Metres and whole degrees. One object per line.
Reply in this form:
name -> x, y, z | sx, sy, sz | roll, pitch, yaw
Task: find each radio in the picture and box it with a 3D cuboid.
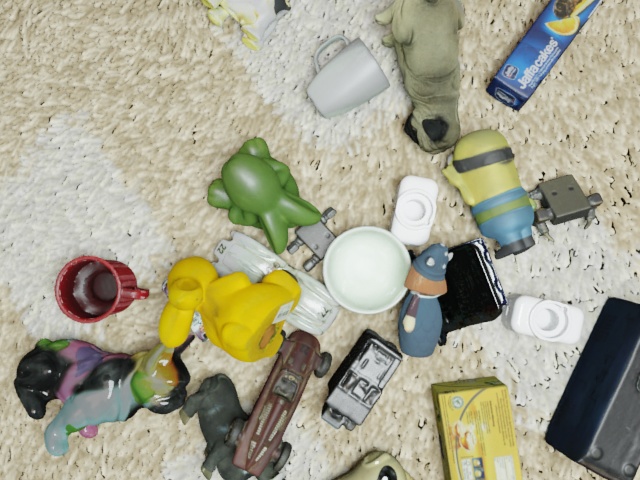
radio -> 0.394, 0.194, 0.711 | 0.073, 0.131, 0.229 | 24, 88, 5

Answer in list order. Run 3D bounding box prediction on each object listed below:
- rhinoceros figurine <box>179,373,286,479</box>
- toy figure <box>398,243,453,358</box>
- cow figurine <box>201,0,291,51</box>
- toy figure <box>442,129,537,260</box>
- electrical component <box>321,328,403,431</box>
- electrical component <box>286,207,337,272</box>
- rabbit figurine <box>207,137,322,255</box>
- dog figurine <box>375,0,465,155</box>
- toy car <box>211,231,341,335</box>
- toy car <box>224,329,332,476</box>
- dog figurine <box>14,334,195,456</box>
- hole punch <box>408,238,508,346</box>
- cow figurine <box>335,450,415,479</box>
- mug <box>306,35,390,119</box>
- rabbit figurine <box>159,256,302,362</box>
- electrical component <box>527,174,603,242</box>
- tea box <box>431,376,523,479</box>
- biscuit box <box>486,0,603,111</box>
rhinoceros figurine -> -0.119, 0.283, 0.764 | 0.112, 0.073, 0.190 | -31, 85, -10
toy figure -> 0.137, 0.077, 0.709 | 0.058, 0.064, 0.154 | 9, 99, 14
cow figurine -> -0.129, -0.365, 0.791 | 0.167, 0.068, 0.098 | 37, 84, 0
toy figure -> 0.246, -0.067, 0.747 | 0.089, 0.082, 0.180 | -32, 75, 40
electrical component -> 0.053, 0.192, 0.735 | 0.058, 0.115, 0.134 | 35, 88, 6
electrical component -> -0.002, -0.002, 0.792 | 0.094, 0.021, 0.063 | -45, 87, -1
rabbit figurine -> -0.085, -0.056, 0.724 | 0.121, 0.170, 0.159 | -41, 86, 1
dog figurine -> 0.156, -0.225, 0.726 | 0.121, 0.172, 0.190 | -14, 80, 13
toy car -> -0.065, 0.061, 0.775 | 0.202, 0.056, 0.073 | 32, 90, 3
toy car -> -0.054, 0.215, 0.735 | 0.089, 0.053, 0.202 | 31, 60, -5
dog figurine -> -0.286, 0.180, 0.746 | 0.219, 0.108, 0.191 | -36, 78, 3
hole punch -> 0.195, 0.063, 0.758 | 0.116, 0.092, 0.142 | -21, 89, 31
cow figurine -> 0.033, 0.367, 0.744 | 0.195, 0.085, 0.127 | -39, 93, 3
mug -> 0.028, -0.234, 0.774 | 0.107, 0.081, 0.109 | -36, 87, 9
rabbit figurine -> -0.137, 0.086, 0.699 | 0.173, 0.162, 0.121 | 34, 118, 22
electrical component -> 0.346, -0.047, 0.770 | 0.102, 0.045, 0.078 | -22, 58, -1
tea box -> 0.218, 0.283, 0.746 | 0.098, 0.068, 0.169 | -6, 86, 2
biscuit box -> 0.325, -0.285, 0.770 | 0.059, 0.063, 0.202 | 36, 90, 6
